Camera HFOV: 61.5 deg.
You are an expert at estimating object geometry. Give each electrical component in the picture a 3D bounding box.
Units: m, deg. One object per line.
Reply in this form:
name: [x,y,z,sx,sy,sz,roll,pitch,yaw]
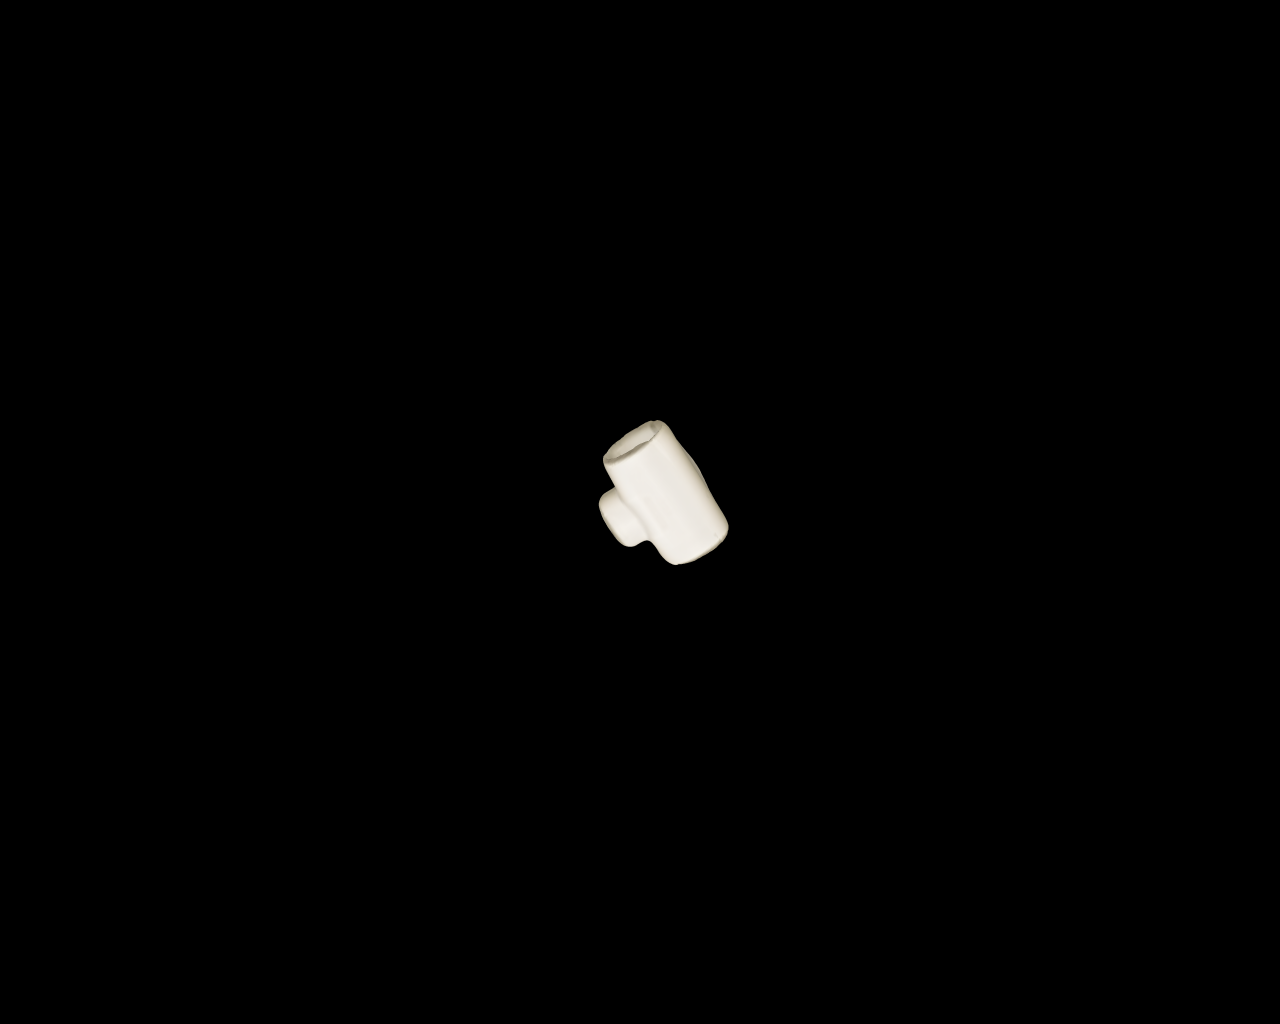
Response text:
electrical component: [0.001,-0.003,0.650,0.079,0.077,0.043,-30,20,12]
